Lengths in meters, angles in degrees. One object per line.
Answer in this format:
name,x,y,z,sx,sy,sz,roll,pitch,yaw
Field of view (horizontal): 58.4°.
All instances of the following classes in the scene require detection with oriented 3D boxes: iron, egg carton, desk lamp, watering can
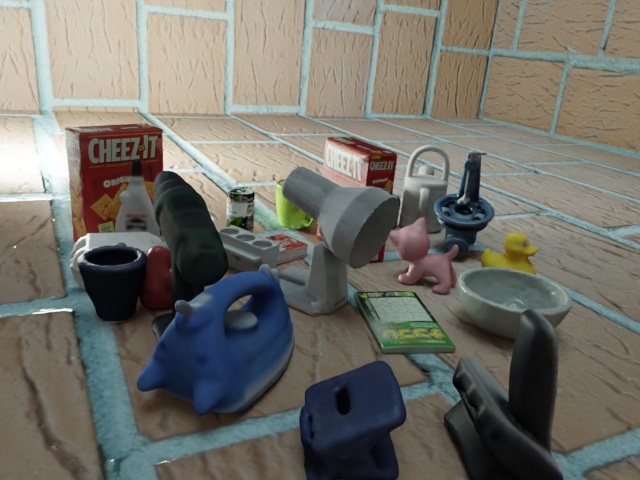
iron,-0.098,0.098,0.695,0.118,0.141,0.259,14,21,23
egg carton,-0.321,0.032,0.925,0.151,0.069,0.107,-3,21,-21
desk lamp,0.008,0.003,0.877,0.202,0.213,0.118,18,23,31
watering can,0.240,-0.124,1.316,0.101,0.194,0.172,0,20,-12

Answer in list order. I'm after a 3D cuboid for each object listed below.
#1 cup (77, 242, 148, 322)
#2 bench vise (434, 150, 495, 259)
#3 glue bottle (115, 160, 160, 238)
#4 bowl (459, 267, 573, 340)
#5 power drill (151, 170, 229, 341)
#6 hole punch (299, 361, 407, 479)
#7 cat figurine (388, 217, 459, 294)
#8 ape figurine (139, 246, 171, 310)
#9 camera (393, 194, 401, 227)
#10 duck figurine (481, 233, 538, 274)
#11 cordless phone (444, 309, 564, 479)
cup,-0.292,0.060,0.818,0.092,0.095,0.117,1,20,-12
bench vise,0.297,-0.090,1.200,0.121,0.220,0.207,5,20,0
glue bottle,-0.326,-0.058,1.020,0.078,0.173,0.037,-1,21,-17
bowl,0.290,0.105,0.872,0.167,0.075,0.167,5,20,-1
power drill,-0.181,0.033,0.754,0.076,0.208,0.228,-6,22,-27
hole punch,0.030,0.179,0.575,0.101,0.091,0.108,3,20,-7
cat figurine,0.183,0.021,1.013,0.127,0.118,0.067,13,21,21
ape figurine,-0.238,0.052,0.858,0.077,0.092,0.076,15,22,26
camera,0.104,-0.074,1.281,0.143,0.101,0.137,9,20,10
duck figurine,0.364,0.027,1.091,0.104,0.086,0.078,13,21,20
cordless phone,0.195,0.142,0.583,0.094,0.185,0.147,1,20,-11
